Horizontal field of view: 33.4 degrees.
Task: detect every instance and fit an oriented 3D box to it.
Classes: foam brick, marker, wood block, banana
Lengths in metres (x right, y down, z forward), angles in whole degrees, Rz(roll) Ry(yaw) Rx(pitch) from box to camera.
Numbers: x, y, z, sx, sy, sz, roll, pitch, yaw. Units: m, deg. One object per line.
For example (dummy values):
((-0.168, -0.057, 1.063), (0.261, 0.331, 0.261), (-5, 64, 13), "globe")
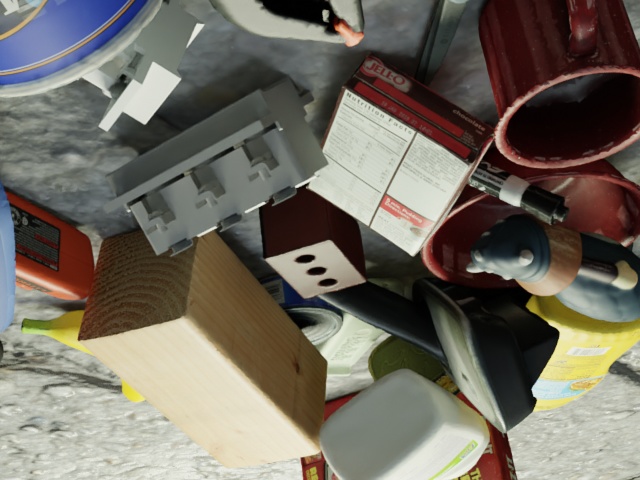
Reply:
((-0.005, 0.001, 0.768), (0.053, 0.051, 0.078), (-17, 150, 16), "foam brick")
((0.102, -0.041, 0.675), (0.121, 0.020, 0.020), (28, 163, 25), "marker")
((-0.079, 0.084, 0.806), (0.090, 0.091, 0.206), (-14, 138, 23), "wood block")
((-0.176, 0.099, 0.922), (0.070, 0.037, 0.197), (1, 154, 20), "banana")

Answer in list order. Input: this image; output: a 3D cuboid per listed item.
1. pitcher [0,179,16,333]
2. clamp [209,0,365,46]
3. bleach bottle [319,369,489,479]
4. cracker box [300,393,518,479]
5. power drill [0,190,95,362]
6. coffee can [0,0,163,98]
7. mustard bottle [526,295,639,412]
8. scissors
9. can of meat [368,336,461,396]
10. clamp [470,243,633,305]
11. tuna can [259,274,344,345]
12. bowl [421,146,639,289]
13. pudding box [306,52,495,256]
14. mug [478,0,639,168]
((-0.222, -0.009, 0.551), (0.145, 0.149, 0.243), (2, 140, -10), "pitcher")
((-0.034, -0.149, 0.506), (0.171, 0.039, 0.120), (18, 147, -34), "clamp")
((0.088, 0.176, 0.920), (0.102, 0.068, 0.250), (-38, 155, 6), "bleach bottle")
((0.088, 0.234, 1.097), (0.214, 0.164, 0.072), (-20, 151, 21), "cracker box")
((-0.254, 0.039, 0.764), (0.188, 0.057, 0.184), (-23, 148, 25), "power drill")
((-0.132, -0.139, 0.403), (0.103, 0.103, 0.140), (-15, 139, 12), "coffee can")
((0.204, 0.100, 0.919), (0.096, 0.058, 0.192), (0, 147, -10), "mustard bottle")
((0.061, -0.145, 0.560), (0.096, 0.016, 0.202), (8, 147, -24), "scissors")
((0.106, 0.105, 0.953), (0.102, 0.057, 0.083), (-39, 151, 14), "can of meat")
((0.246, 0.040, 0.919), (0.209, 0.036, 0.165), (19, 142, -35), "clamp")
((-0.024, 0.060, 0.888), (0.086, 0.034, 0.086), (-6, 151, -4), "tuna can")
((0.147, -0.025, 0.757), (0.162, 0.055, 0.162), (-6, 151, -4), "bowl")
((0.046, -0.050, 0.660), (0.090, 0.039, 0.114), (34, 146, 7), "pudding box")
((0.133, -0.104, 0.584), (0.093, 0.081, 0.117), (-11, 151, 4), "mug")
